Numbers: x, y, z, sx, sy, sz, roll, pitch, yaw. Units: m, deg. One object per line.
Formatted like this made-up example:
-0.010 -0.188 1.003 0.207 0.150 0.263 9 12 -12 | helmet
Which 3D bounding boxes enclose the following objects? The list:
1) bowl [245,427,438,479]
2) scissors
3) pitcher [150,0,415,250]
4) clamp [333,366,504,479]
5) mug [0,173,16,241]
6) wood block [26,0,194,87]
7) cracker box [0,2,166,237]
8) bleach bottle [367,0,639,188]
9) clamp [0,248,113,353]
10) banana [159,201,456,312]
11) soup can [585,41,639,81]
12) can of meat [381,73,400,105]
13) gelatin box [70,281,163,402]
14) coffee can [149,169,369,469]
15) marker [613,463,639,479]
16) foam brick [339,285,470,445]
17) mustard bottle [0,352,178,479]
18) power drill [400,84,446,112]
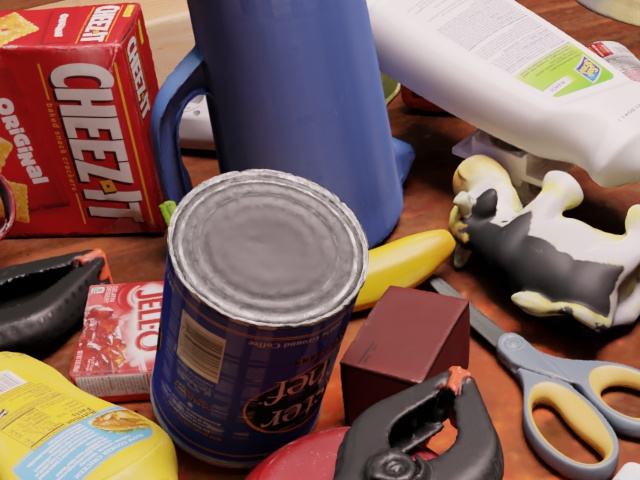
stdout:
0.015 0.146 0.533 0.162 0.055 0.162 -4 36 3 | bowl
0.139 0.068 0.651 0.096 0.016 0.202 -12 37 -9 | scissors
-0.029 -0.103 0.717 0.145 0.243 0.149 10 47 22 | pitcher
0.042 0.122 0.480 0.120 0.039 0.171 21 44 30 | clamp
-0.265 -0.011 0.734 0.117 0.081 0.093 -24 13 -36 | mug
-0.152 -0.175 0.962 0.206 0.090 0.091 -16 38 -13 | wood block
-0.225 -0.081 0.785 0.214 0.164 0.072 -1 39 8 | cracker box
0.138 -0.104 0.730 0.102 0.068 0.251 -35 57 -23 | bleach bottle
-0.227 0.063 0.692 0.209 0.036 0.165 -22 30 -23 | clamp
-0.011 0.019 0.700 0.197 0.069 0.037 6 7 -5 | banana
0.233 -0.104 0.823 0.068 0.068 0.102 -11 36 -6 | soup can
0.013 -0.141 0.918 0.084 0.057 0.102 12 40 27 | can of meat
-0.116 0.063 0.685 0.073 0.030 0.089 -4 37 2 | gelatin box
-0.037 0.046 0.582 0.102 0.140 0.103 7 49 -8 | coffee can
0.129 0.155 0.533 0.020 0.020 0.120 25 47 35 | marker
0.051 0.072 0.629 0.053 0.051 0.078 12 40 25 | foam brick
-0.136 0.123 0.582 0.192 0.058 0.096 19 27 30 | mustard bottle
0.110 -0.216 0.914 0.057 0.184 0.187 5 48 16 | power drill
